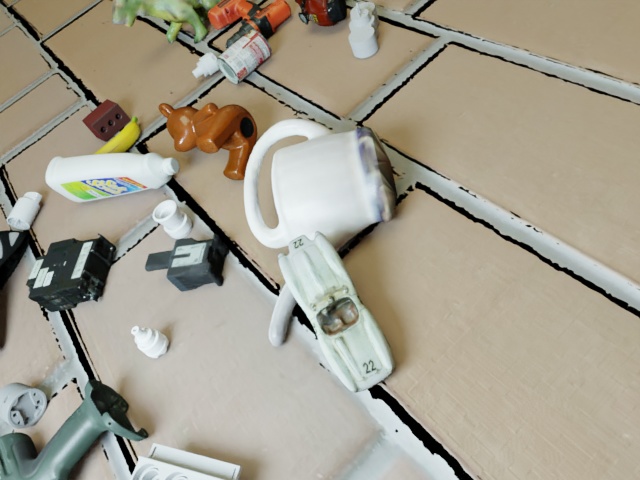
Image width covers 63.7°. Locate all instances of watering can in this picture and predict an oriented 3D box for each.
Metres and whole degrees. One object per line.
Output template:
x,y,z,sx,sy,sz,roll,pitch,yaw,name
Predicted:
0.002,-0.037,0.737,0.224,0.102,0.354,-14,64,10,watering can

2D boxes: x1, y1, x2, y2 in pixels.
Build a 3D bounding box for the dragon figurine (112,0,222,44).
-0.329,-0.634,1.258,0.413,0.238,0.124,-43,44,-9,dragon figurine
